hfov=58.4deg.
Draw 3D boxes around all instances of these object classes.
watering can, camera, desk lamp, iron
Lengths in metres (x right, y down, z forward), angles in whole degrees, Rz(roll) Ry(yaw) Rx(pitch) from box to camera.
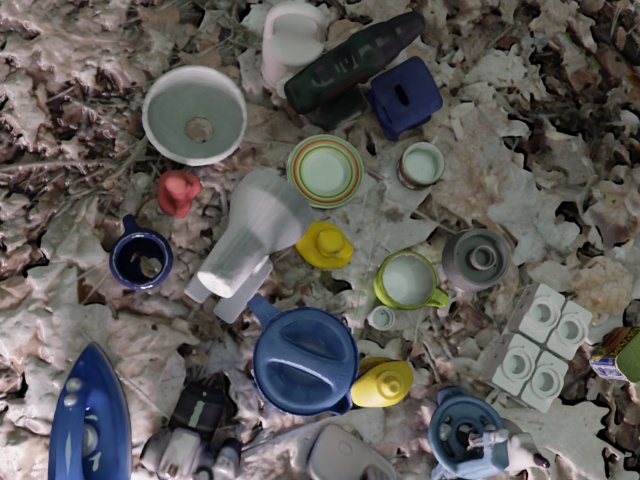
[{"bbox_3d":[-0.040,-0.311,0.917,0.101,0.194,0.173,-15,83,-9],"label":"watering can"},{"bbox_3d":[-0.177,0.292,0.850,0.143,0.100,0.137,21,79,-3],"label":"camera"},{"bbox_3d":[-0.110,0.016,0.845,0.118,0.213,0.203,34,78,0],"label":"desk lamp"},{"bbox_3d":[-0.340,0.276,0.811,0.119,0.141,0.258,-3,81,-8],"label":"iron"}]

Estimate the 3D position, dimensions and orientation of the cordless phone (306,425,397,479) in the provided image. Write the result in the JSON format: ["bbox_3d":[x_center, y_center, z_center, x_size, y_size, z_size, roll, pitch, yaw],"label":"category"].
[{"bbox_3d":[0.054,0.348,0.827,0.147,0.185,0.094,33,78,-1],"label":"cordless phone"}]

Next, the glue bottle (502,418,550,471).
[{"bbox_3d":[0.302,0.320,0.869,0.037,0.173,0.078,-6,81,-8],"label":"glue bottle"}]

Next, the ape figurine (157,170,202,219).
[{"bbox_3d":[-0.226,-0.082,0.908,0.078,0.092,0.076,-27,85,-10],"label":"ape figurine"}]

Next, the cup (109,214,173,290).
[{"bbox_3d":[-0.273,0.022,0.884,0.092,0.095,0.118,-20,84,-10],"label":"cup"}]

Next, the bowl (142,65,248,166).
[{"bbox_3d":[-0.201,-0.194,0.939,0.167,0.074,0.167,1,81,-7],"label":"bowl"}]

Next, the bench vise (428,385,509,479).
[{"bbox_3d":[0.234,0.326,0.836,0.121,0.219,0.207,-15,83,-9],"label":"bench vise"}]

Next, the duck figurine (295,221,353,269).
[{"bbox_3d":[0.009,0.003,0.928,0.104,0.086,0.077,28,79,-2],"label":"duck figurine"}]

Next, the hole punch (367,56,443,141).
[{"bbox_3d":[0.144,-0.242,0.982,0.101,0.091,0.108,-25,85,-10],"label":"hole punch"}]

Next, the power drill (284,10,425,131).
[{"bbox_3d":[0.046,-0.259,0.912,0.230,0.208,0.075,-32,86,-11],"label":"power drill"}]
